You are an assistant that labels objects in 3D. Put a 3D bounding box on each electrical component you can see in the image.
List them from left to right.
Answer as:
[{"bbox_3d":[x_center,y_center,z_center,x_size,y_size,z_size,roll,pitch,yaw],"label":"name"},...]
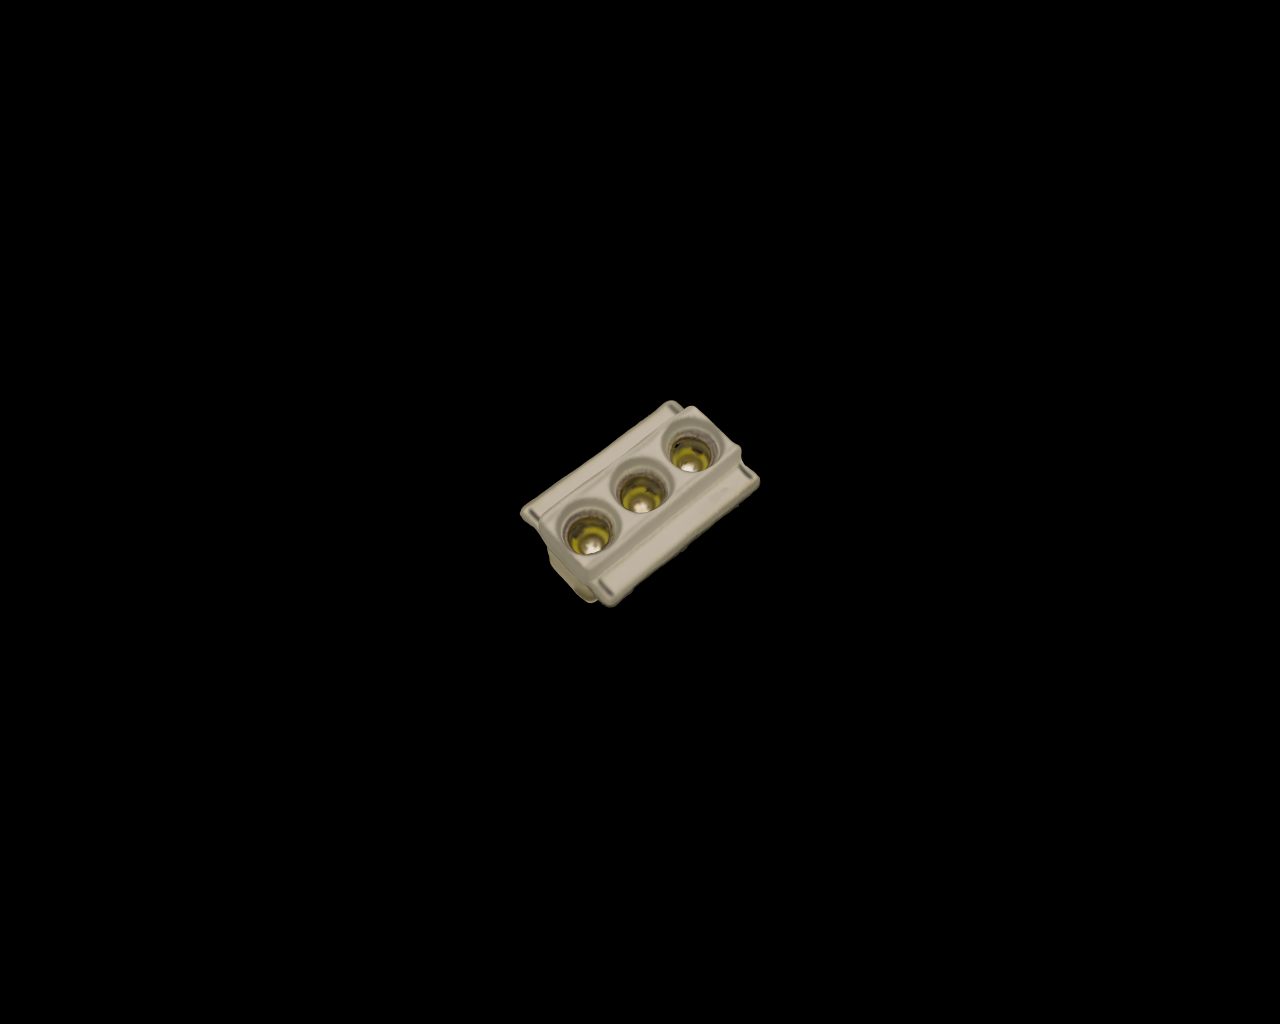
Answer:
[{"bbox_3d":[0.001,-0.003,0.650,0.121,0.079,0.063,-38,-21,-18],"label":"electrical component"}]
